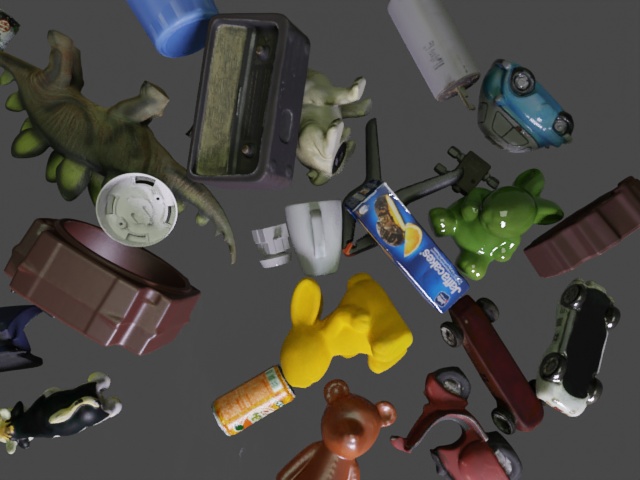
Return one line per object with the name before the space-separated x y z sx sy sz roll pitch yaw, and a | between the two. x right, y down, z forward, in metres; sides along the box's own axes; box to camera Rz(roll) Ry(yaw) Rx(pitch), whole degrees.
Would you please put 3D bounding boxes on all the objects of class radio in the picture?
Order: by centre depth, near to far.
radio | -0.095 -0.182 0.728 0.131 0.073 0.229 8 91 26

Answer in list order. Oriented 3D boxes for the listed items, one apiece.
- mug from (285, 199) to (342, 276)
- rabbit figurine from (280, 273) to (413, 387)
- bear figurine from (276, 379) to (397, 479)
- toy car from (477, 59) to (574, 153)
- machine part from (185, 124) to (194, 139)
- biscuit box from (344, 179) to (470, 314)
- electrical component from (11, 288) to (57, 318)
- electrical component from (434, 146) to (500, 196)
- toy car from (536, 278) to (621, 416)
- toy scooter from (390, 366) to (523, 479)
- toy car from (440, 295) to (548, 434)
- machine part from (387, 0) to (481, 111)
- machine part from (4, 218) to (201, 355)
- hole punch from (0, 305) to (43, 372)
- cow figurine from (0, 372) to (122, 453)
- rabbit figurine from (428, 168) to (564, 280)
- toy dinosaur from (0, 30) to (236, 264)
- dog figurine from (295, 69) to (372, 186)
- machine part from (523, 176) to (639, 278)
mug | -0.002 -0.002 0.759 0.081 0.109 0.107 -9 96 -9
rabbit figurine | 0.018 0.125 0.729 0.173 0.122 0.162 -31 79 -5
bear figurine | 0.022 0.293 0.701 0.120 0.132 0.195 29 88 1
toy car | 0.291 -0.185 0.802 0.103 0.109 0.161 -43 97 16
machine part | -0.127 -0.154 0.809 0.139 0.039 0.084 26 73 5
biscuit box | 0.122 0.009 0.748 0.059 0.063 0.202 -43 103 0
electrical component | -0.355 0.083 0.746 0.119 0.075 0.047 28 82 7
electrical component | 0.225 -0.098 0.818 0.094 0.021 0.063 38 82 3
toy car | 0.362 0.145 0.754 0.073 0.056 0.202 31 64 -3
toy scooter | 0.177 0.277 0.733 0.135 0.075 0.184 -32 81 -6
toy car | 0.245 0.174 0.761 0.089 0.053 0.202 -30 82 -21
machine part | 0.173 -0.303 0.820 0.079 0.079 0.243 -25 83 -5
machine part | -0.265 0.053 0.686 0.201 0.201 0.087 31 92 3
hole punch | -0.446 0.128 0.721 0.142 0.115 0.092 -4 74 -3
cow figurine | -0.362 0.236 0.712 0.167 0.098 0.068 -19 89 -5
rabbit figurine | 0.250 -0.024 0.732 0.159 0.170 0.121 -24 83 -5
toy dinosaur | -0.297 -0.139 0.773 0.471 0.105 0.198 30 89 -2
dog figurine | -0.040 -0.187 0.796 0.191 0.121 0.172 21 76 15
machine part | 0.367 -0.015 0.738 0.179 0.179 0.056 -34 81 -6
